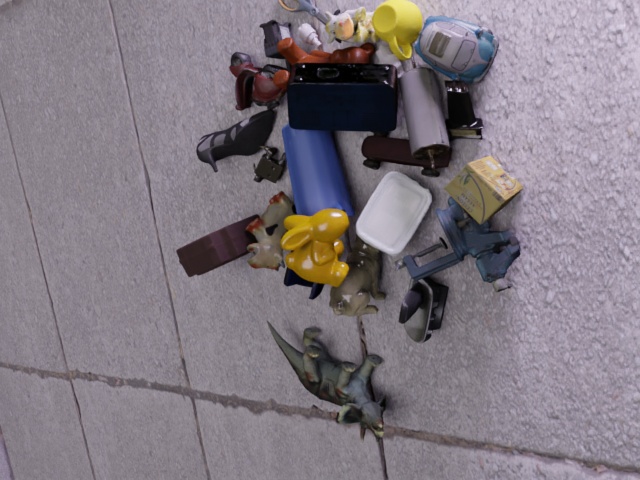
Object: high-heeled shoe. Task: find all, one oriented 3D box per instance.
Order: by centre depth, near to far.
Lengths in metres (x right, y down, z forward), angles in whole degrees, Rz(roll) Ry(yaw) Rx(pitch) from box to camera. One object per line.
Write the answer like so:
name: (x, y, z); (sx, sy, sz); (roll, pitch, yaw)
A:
high-heeled shoe: (-0.221, -0.276, 1.386); (0.249, 0.086, 0.145); (-38, 49, 16)

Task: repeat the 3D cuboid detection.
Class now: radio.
radio: (0.047, -0.294, 1.112); (0.230, 0.073, 0.131); (2, 146, 7)

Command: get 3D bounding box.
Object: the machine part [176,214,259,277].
machine part: (-0.247, 0.016, 1.381); (0.201, 0.201, 0.087); (-22, 93, 34)

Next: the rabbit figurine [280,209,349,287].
rabbit figurine: (-0.002, -0.003, 1.149); (0.162, 0.122, 0.173); (17, 132, -9)

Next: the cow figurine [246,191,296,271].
cow figurine: (-0.112, -0.010, 1.307); (0.127, 0.195, 0.085); (39, 154, -10)

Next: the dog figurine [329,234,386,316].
dog figurine: (0.084, 0.061, 1.211); (0.121, 0.172, 0.190); (10, 115, 18)

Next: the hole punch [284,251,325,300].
hole punch: (-0.012, 0.072, 1.300); (0.092, 0.116, 0.142); (24, 113, 32)

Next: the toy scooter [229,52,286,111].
toy scooter: (-0.154, -0.365, 1.298); (0.184, 0.075, 0.135); (28, 115, 27)

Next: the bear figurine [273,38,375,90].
bear figurine: (0.013, -0.376, 1.160); (0.196, 0.132, 0.120); (-1, 77, 38)

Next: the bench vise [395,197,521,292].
bench vise: (0.274, 0.025, 1.096); (0.241, 0.129, 0.223); (-26, 81, 17)

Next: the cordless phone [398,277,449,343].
cordless phone: (0.203, 0.163, 1.151); (0.089, 0.184, 0.146); (15, 110, 23)

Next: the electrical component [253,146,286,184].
electrical component: (-0.129, -0.188, 1.351); (0.078, 0.045, 0.102); (21, 119, -5)

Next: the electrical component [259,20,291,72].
electrical component: (-0.090, -0.440, 1.240); (0.048, 0.075, 0.119); (-7, 102, 32)

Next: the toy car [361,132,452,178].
toy car: (0.183, -0.187, 1.148); (0.202, 0.053, 0.089); (12, 89, 27)

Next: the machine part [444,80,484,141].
machine part: (0.276, -0.250, 1.051); (0.084, 0.039, 0.138); (9, 145, 35)

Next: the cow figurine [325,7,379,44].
cow figurine: (0.053, -0.436, 1.094); (0.098, 0.167, 0.068); (12, 114, 27)

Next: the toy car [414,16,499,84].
toy car: (0.251, -0.371, 1.028); (0.162, 0.103, 0.109); (34, 117, 18)

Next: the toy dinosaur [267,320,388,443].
toy dinosaur: (0.022, 0.352, 1.361); (0.405, 0.131, 0.192); (23, 113, 32)

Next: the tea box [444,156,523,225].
tea box: (0.314, -0.098, 1.019); (0.098, 0.169, 0.068); (48, 122, 14)

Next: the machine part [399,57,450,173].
machine part: (0.207, -0.250, 1.071); (0.079, 0.079, 0.243); (-18, 74, 34)
